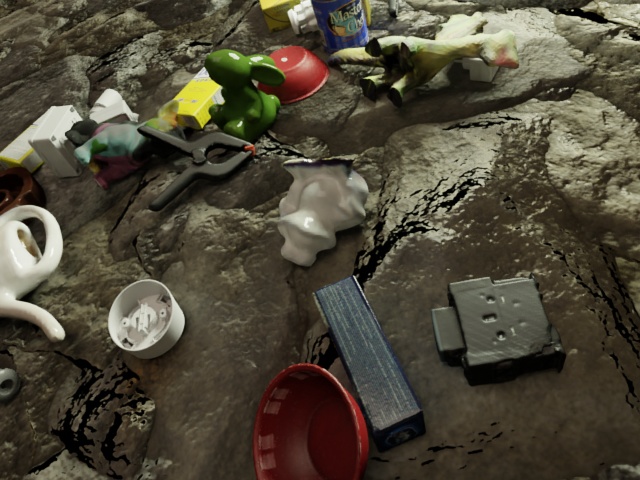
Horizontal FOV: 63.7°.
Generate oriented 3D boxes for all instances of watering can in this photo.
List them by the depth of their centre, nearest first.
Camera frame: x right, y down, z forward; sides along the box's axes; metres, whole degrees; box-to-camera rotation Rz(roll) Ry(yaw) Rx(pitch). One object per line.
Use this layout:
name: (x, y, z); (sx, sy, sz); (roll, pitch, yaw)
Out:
watering can: (-0.522, 0.073, 0.834); (0.225, 0.102, 0.354); (-30, 48, -6)

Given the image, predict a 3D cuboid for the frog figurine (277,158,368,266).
frog figurine: (0.002, -0.039, 0.781); (0.137, 0.122, 0.160); (4, 89, 11)

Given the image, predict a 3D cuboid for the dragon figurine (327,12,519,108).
dragon figurine: (0.195, -0.360, 0.963); (0.244, 0.119, 0.416); (-28, 35, -14)
